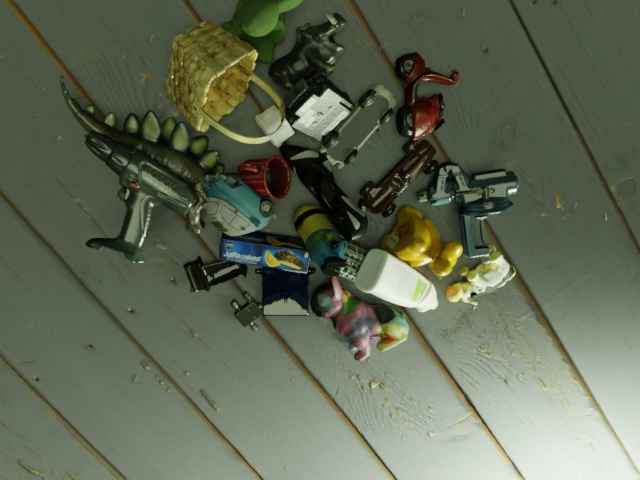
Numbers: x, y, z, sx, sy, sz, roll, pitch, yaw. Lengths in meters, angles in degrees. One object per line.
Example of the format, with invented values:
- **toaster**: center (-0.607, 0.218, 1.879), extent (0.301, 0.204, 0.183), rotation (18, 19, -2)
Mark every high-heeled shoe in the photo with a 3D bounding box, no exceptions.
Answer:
- **high-heeled shoe**: center (-0.001, -0.097, 1.133), extent (0.249, 0.145, 0.086), rotation (32, 132, -6)

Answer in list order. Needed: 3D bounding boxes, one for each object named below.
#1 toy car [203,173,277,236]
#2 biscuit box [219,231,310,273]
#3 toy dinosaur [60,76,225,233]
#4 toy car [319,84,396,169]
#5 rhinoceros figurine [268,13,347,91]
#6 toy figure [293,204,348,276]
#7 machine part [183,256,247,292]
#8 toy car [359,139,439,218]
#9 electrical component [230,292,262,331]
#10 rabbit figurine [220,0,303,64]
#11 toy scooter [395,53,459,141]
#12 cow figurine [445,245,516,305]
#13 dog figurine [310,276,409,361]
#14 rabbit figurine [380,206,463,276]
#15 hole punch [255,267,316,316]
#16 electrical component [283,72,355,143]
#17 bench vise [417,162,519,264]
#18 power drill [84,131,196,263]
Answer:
- **toy car**: center (-0.174, -0.063, 1.094), extent (0.161, 0.109, 0.103), rotation (40, 68, -34)
- **biscuit box**: center (-0.122, 0.022, 1.205), extent (0.203, 0.063, 0.059), rotation (8, 118, -8)
- **toy dinosaur**: center (-0.335, -0.159, 1.122), extent (0.471, 0.105, 0.198), rotation (27, 94, -22)
- **toy car**: center (0.082, -0.244, 1.162), extent (0.073, 0.056, 0.201), rotation (38, 100, -20)
- **rhinoceros figurine**: center (-0.019, -0.383, 1.108), extent (0.190, 0.073, 0.112), rotation (-39, 95, 8)
- **toy figure**: center (0.000, -0.006, 1.160), extent (0.082, 0.180, 0.089), rotation (-38, 136, 19)
- **machine part**: center (-0.237, 0.072, 1.227), extent (0.139, 0.039, 0.084), rotation (-12, 101, -1)
- **toy car**: center (0.179, -0.139, 1.200), extent (0.202, 0.053, 0.089), rotation (-44, 103, 5)
- **electrical component**: center (-0.166, 0.170, 1.270), extent (0.063, 0.021, 0.094), rotation (-35, 106, 4)
- **rabbit figurine**: center (-0.104, -0.424, 1.031), extent (0.121, 0.170, 0.159), rotation (40, 99, -15)
- **toy scooter**: center (0.232, -0.307, 1.151), extent (0.135, 0.075, 0.183), rotation (-4, 101, -6)
- **cow figurine**: center (0.382, 0.100, 1.286), extent (0.167, 0.068, 0.098), rotation (-43, 112, 8)
- **dog figurine**: center (0.087, 0.159, 1.251), extent (0.192, 0.108, 0.219), rotation (-25, 104, 2)
- **rabbit figurine**: center (0.252, 0.016, 1.217), extent (0.173, 0.163, 0.122), rotation (31, 89, -31)
- **hole punch**: center (-0.080, 0.117, 1.231), extent (0.142, 0.092, 0.115), rotation (0, 102, -3)
- **electrical component**: center (-0.009, -0.273, 1.099), extent (0.115, 0.058, 0.134), rotation (-42, 147, 19)
- **bench vise**: center (0.336, -0.059, 1.209), extent (0.224, 0.129, 0.240), rotation (-11, 102, 0)
- **power drill**: center (-0.375, -0.072, 1.038), extent (0.232, 0.086, 0.207), rotation (24, 84, -20)
